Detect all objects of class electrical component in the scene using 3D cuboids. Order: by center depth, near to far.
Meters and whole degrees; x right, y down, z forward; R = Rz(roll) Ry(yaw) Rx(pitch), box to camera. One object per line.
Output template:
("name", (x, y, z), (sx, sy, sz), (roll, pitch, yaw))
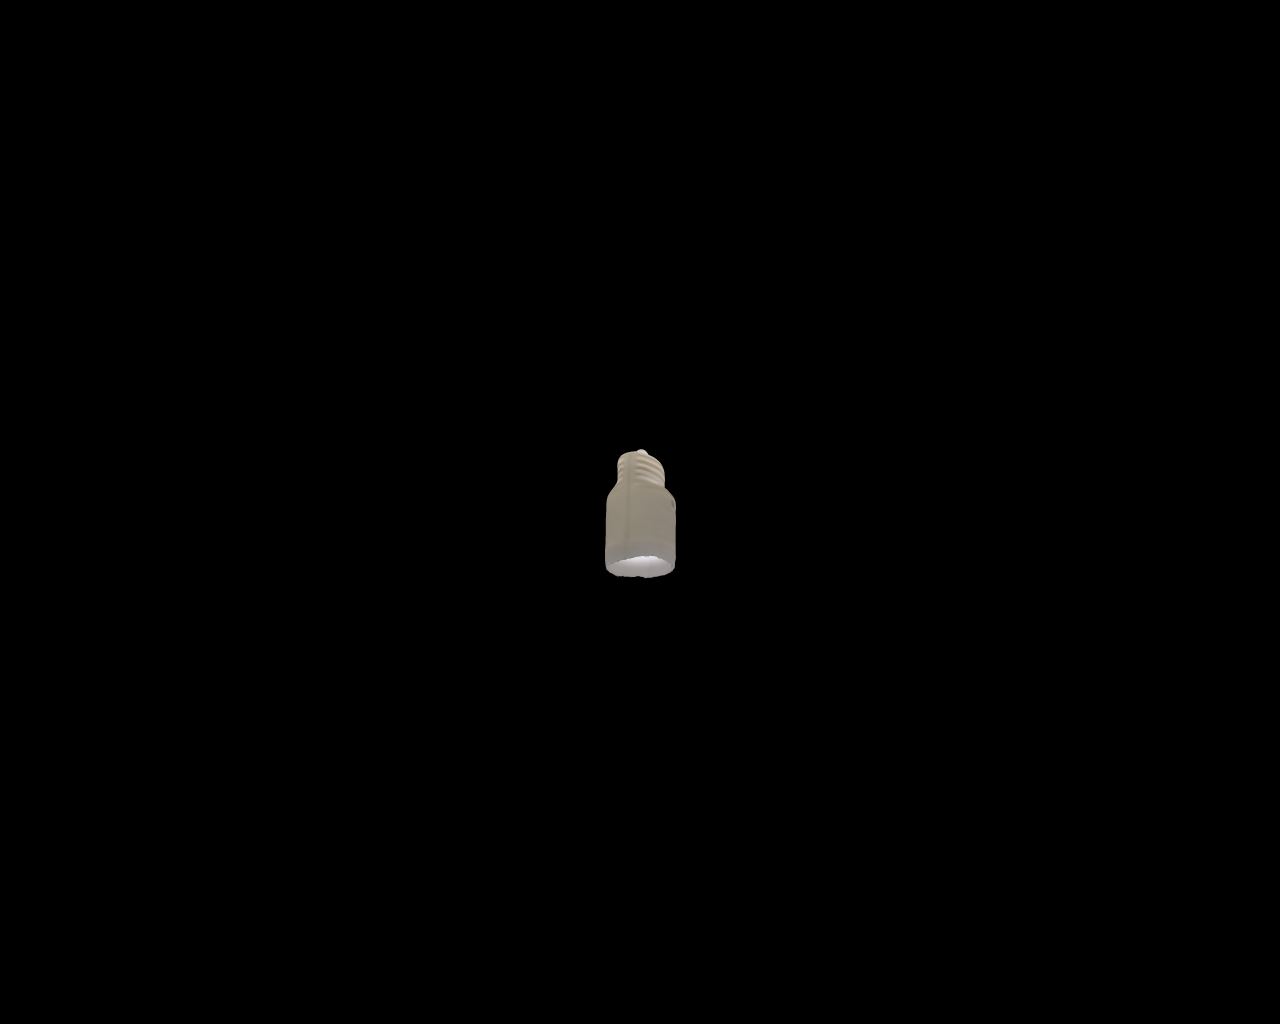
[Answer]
("electrical component", (0.001, -0.003, 0.650), (0.043, 0.081, 0.043), (0, -22, 0))
